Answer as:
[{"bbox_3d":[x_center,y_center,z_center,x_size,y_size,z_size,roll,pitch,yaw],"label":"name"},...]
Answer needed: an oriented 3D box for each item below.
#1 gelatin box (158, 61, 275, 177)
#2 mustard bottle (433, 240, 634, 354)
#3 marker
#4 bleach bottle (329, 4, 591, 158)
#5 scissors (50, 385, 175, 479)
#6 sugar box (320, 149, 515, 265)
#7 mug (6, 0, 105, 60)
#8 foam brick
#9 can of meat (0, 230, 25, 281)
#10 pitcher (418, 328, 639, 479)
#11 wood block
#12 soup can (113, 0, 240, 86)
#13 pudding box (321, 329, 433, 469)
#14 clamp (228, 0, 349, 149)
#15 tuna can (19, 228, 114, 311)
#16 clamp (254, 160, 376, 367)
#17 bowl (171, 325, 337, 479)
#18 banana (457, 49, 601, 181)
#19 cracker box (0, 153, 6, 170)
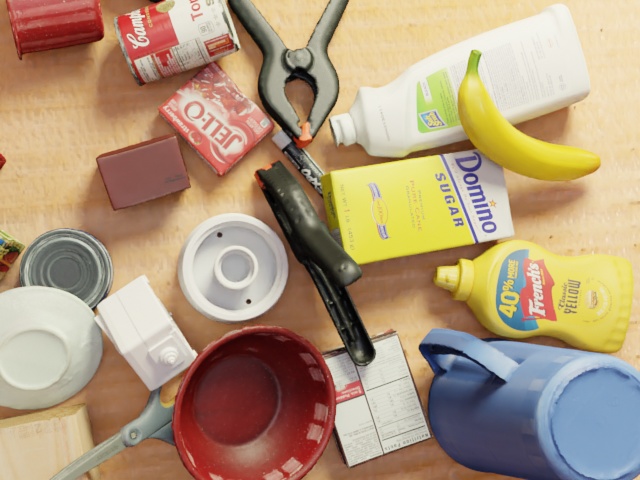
[{"bbox_3d":[-0.100,-0.116,1.028,0.073,0.030,0.089,-43,93,-6],"label":"gelatin box"},{"bbox_3d":[0.205,0.050,1.045,0.191,0.058,0.096,10,86,-6],"label":"mustard bottle"},{"bbox_3d":[-0.002,-0.059,1.044,0.020,0.020,0.121,-41,93,-7],"label":"marker"},{"bbox_3d":[0.129,-0.148,1.041,0.250,0.068,0.102,-17,90,-5],"label":"bleach bottle"},{"bbox_3d":[-0.156,0.187,0.969,0.201,0.016,0.096,-48,113,-38],"label":"scissors"},{"bbox_3d":[0.095,-0.032,1.029,0.176,0.048,0.093,-11,89,-14],"label":"sugar box"},{"bbox_3d":[-0.250,-0.228,0.993,0.081,0.093,0.117,-11,53,-12],"label":"mug"},{"bbox_3d":[-0.165,-0.065,1.004,0.078,0.051,0.053,-17,101,-7],"label":"foam brick"},{"bbox_3d":[-0.317,0.022,0.962,0.057,0.102,0.084,34,82,-1],"label":"can of meat"},{"bbox_3d":[0.186,0.147,0.945,0.149,0.243,0.145,-2,85,-13],"label":"pitcher"},{"bbox_3d":[-0.242,0.261,0.968,0.090,0.091,0.206,-10,90,-7],"label":"wood block"},{"bbox_3d":[-0.133,-0.193,1.000,0.102,0.068,0.068,-19,90,2],"label":"soup can"},{"bbox_3d":[0.049,0.153,1.033,0.090,0.039,0.113,-18,92,-7],"label":"pudding box"},{"bbox_3d":[-0.014,-0.177,1.033,0.120,0.039,0.171,-14,84,-3],"label":"clamp"},{"bbox_3d":[-0.238,0.031,1.005,0.086,0.034,0.086,0,88,-7],"label":"tuna can"},{"bbox_3d":[-0.006,0.001,0.976,0.036,0.164,0.210,-25,64,-9],"label":"clamp"},{"bbox_3d":[-0.067,0.155,0.989,0.161,0.055,0.162,-2,96,-25],"label":"bowl"},{"bbox_3d":[0.191,-0.098,1.014,0.197,0.037,0.070,34,108,-32],"label":"banana"},{"bbox_3d":[-0.423,-0.070,0.968,0.213,0.072,0.164,35,86,-5],"label":"cracker box"}]
